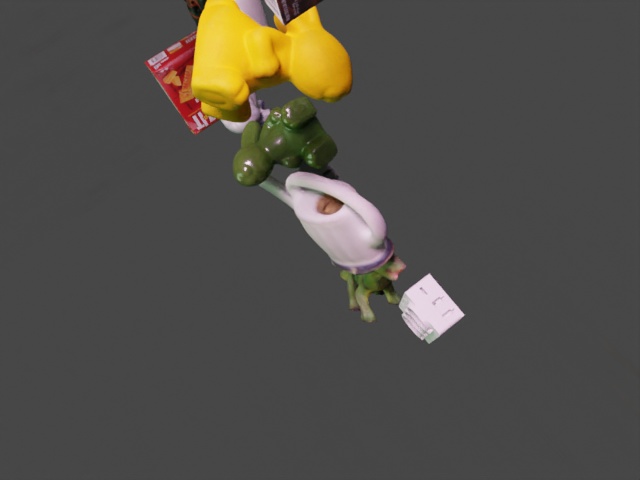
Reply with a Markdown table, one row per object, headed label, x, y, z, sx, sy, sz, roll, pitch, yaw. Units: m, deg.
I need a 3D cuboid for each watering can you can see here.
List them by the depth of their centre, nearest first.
| label | x | y | z | sx | sy | sz | roll | pitch | yaw |
| --- | --- | --- | --- | --- | --- | --- | --- | --- | --- |
| watering can | 0.003 | -0.048 | 0.959 | 0.350 | 0.105 | 0.220 | 20 | 154 | 48 |

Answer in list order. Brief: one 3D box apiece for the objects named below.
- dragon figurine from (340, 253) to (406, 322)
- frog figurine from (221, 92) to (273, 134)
| label | x | y | z | sx | sy | sz | roll | pitch | yaw |
| --- | --- | --- | --- | --- | --- | --- | --- | --- | --- |
| dragon figurine | 0.087 | 0.035 | 1.167 | 0.413 | 0.123 | 0.240 | -148 | 40 | -67 |
| frog figurine | -0.184 | -0.308 | 1.099 | 0.157 | 0.122 | 0.141 | 45 | -160 | -42 |
